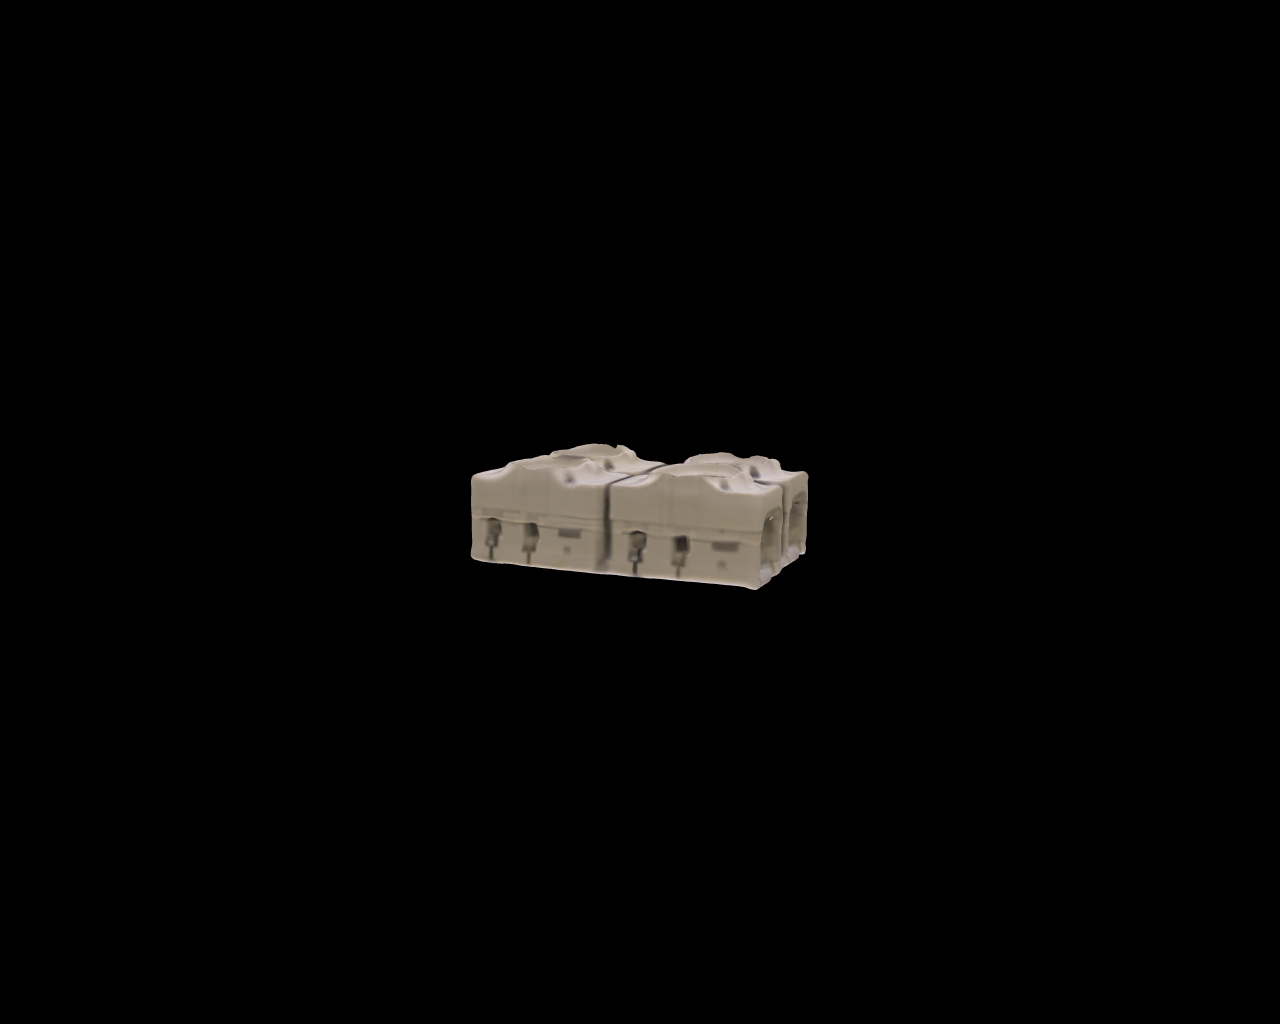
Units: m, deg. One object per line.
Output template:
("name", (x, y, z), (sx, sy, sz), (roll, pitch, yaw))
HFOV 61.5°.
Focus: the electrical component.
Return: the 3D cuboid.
("electrical component", (0.001, -0.003, 0.650), (0.186, 0.060, 0.105), (5, 12, 24))
